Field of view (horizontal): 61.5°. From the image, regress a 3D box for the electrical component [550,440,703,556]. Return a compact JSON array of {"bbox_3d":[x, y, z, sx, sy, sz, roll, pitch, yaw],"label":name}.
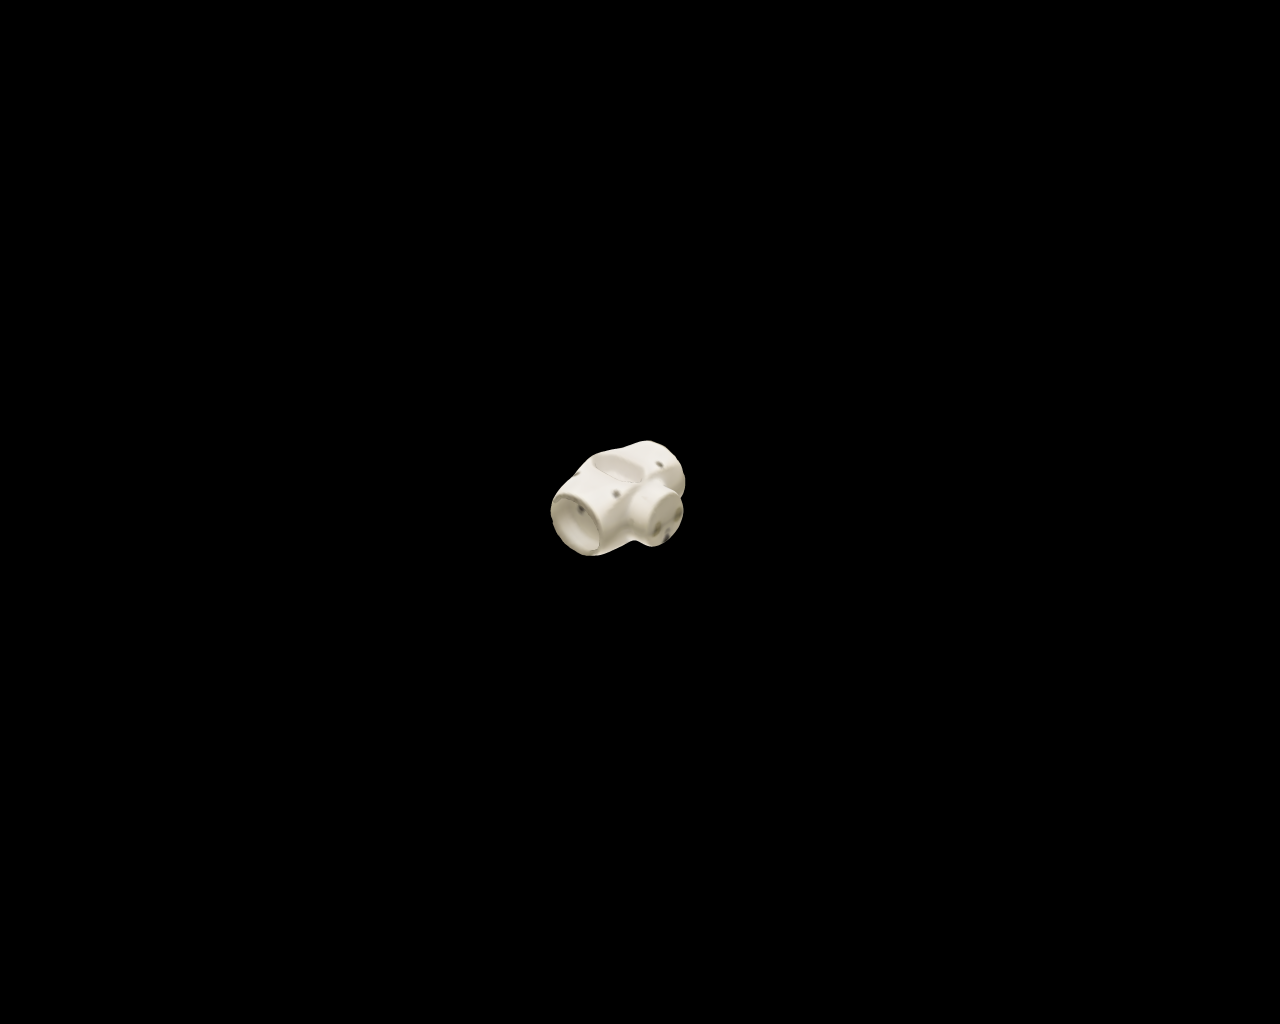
[{"bbox_3d":[0.001,-0.003,0.650,0.079,0.043,0.077,27,44,33],"label":"electrical component"}]
